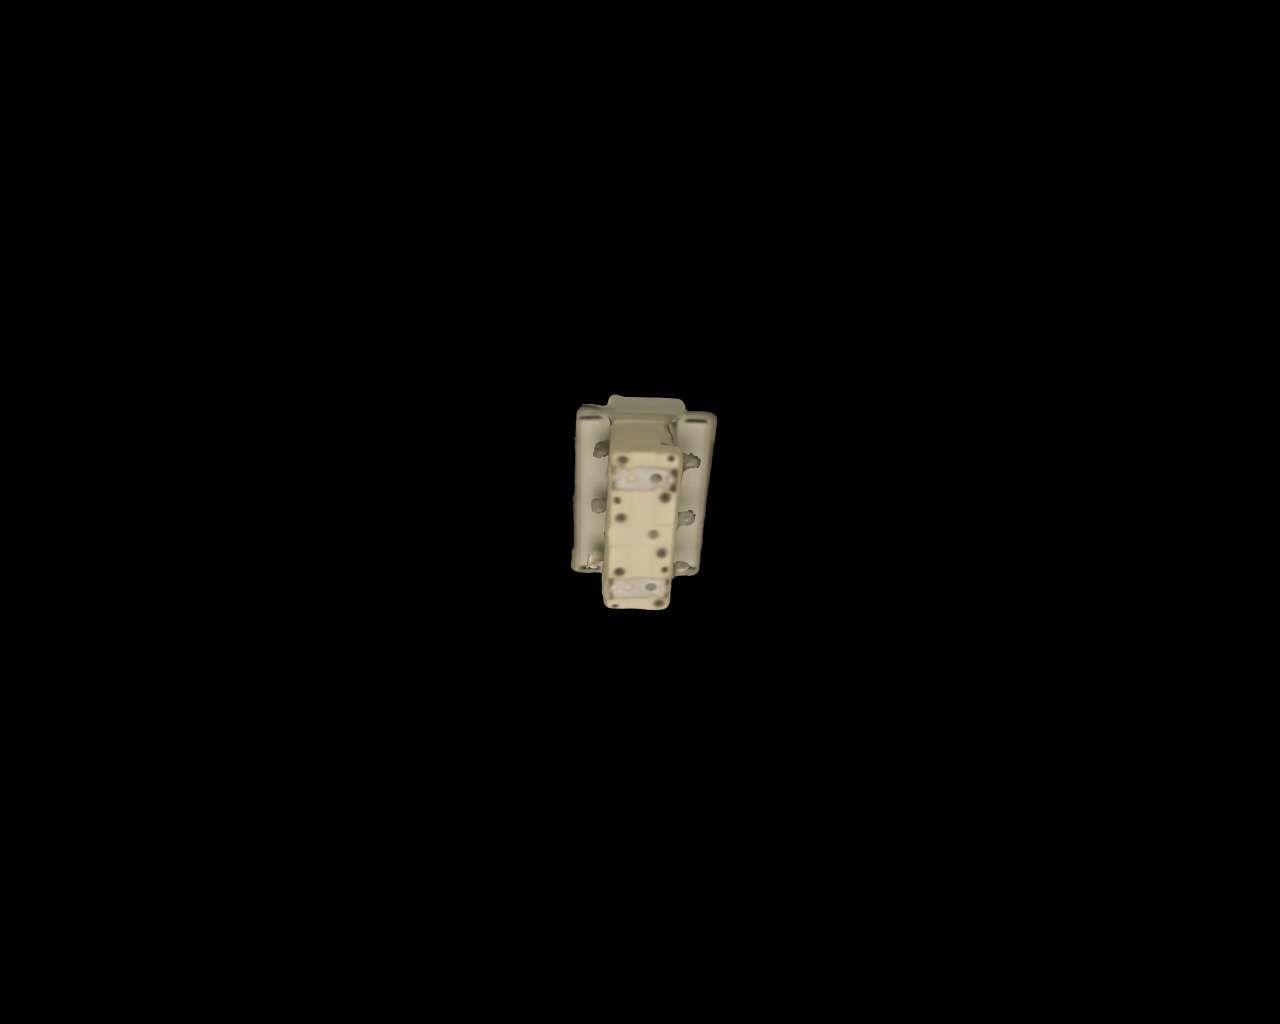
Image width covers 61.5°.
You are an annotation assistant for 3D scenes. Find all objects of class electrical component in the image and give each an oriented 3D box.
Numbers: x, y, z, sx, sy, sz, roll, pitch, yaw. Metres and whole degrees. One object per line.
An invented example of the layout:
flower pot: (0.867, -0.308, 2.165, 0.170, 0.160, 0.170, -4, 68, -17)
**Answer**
electrical component: (0.001, -0.003, 0.650, 0.079, 0.121, 0.063, 3, 36, -2)
